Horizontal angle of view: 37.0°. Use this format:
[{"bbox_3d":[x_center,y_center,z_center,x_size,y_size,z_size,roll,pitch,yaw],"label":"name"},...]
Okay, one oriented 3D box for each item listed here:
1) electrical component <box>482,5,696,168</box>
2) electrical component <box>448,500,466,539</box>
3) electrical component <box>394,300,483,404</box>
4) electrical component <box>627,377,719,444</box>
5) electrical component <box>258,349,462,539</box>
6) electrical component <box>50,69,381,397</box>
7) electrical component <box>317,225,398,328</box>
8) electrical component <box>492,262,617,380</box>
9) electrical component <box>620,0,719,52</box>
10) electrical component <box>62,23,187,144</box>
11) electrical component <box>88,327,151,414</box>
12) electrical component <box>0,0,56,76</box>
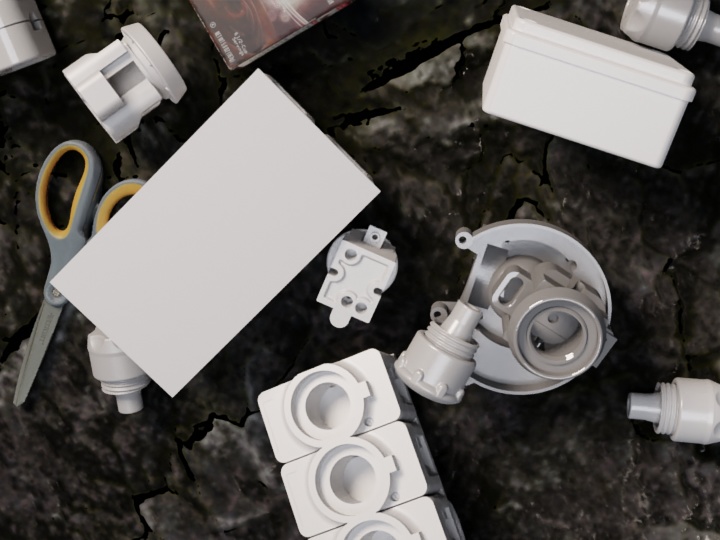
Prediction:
[{"bbox_3d":[0.131,-0.111,0.636,0.109,0.108,0.056,18,109,1],"label":"electrical component"},{"bbox_3d":[0.042,0.194,0.754,0.057,0.058,0.078,-19,78,10],"label":"electrical component"},{"bbox_3d":[0.054,0.049,0.671,0.048,0.048,0.062,29,100,-3],"label":"electrical component"},{"bbox_3d":[0.211,0.093,0.719,0.062,0.043,0.043,4,106,6],"label":"electrical component"},{"bbox_3d":[0.001,0.138,0.711,0.089,0.062,0.150,-23,75,11],"label":"electrical component"},{"bbox_3d":[-0.091,-0.025,0.695,0.186,0.060,0.105,-44,97,6],"label":"electrical component"},{"bbox_3d":[0.000,0.000,0.707,0.048,0.055,0.066,24,106,-1],"label":"electrical component"},{"bbox_3d":[0.118,0.033,0.653,0.078,0.057,0.058,32,106,-3],"label":"electrical component"},{"bbox_3d":[0.193,-0.153,0.652,0.062,0.043,0.043,18,107,-1],"label":"electrical component"},{"bbox_3d":[-0.148,-0.119,0.683,0.057,0.078,0.058,-38,100,-7],"label":"electrical component"},{"bbox_3d":[-0.165,0.069,0.750,0.043,0.043,0.062,-4,107,7],"label":"electrical component"},{"bbox_3d":[-0.254,-0.150,0.692,0.095,0.053,0.059,-18,103,10],"label":"electrical component"}]
